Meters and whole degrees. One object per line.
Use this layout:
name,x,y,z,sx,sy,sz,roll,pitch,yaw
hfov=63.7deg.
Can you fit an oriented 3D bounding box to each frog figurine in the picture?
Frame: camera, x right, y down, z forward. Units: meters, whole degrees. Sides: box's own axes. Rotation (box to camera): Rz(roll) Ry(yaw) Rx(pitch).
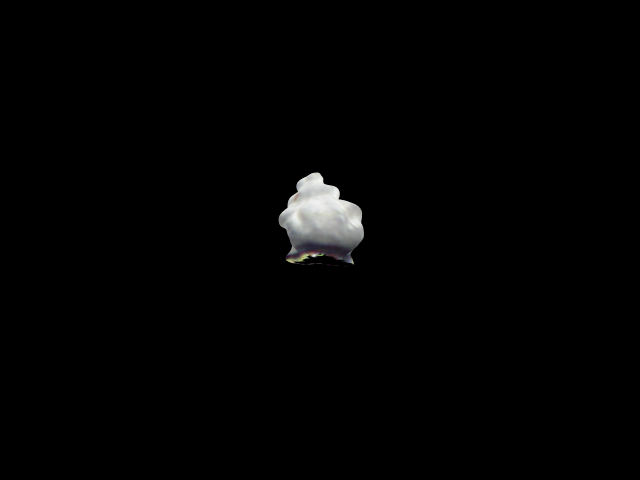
frog figurine,0.003,-0.043,0.850,0.137,0.161,0.121,-3,-15,11
